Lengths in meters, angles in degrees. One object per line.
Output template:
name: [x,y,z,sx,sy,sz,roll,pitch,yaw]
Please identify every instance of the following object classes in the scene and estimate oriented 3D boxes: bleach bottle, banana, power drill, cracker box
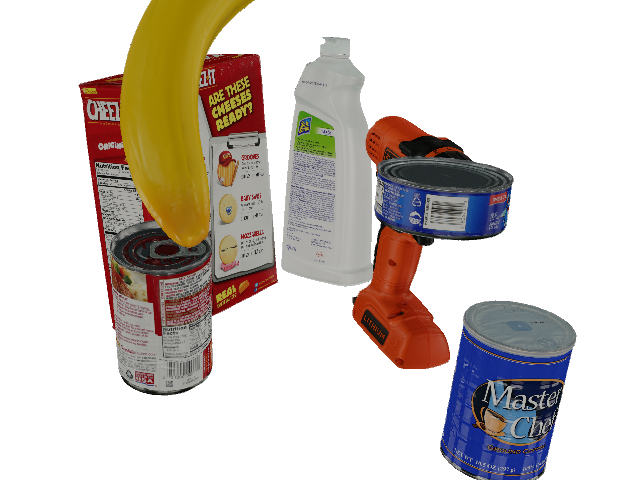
bleach bottle: [0.014,-0.085,1.121,0.103,0.251,0.067,13,16,34]
banana: [-0.062,-0.086,0.526,0.069,0.197,0.037,12,-34,7]
power drill: [0.085,0.008,0.876,0.057,0.188,0.185,-2,25,-23]
cracker box: [-0.116,-0.042,0.916,0.072,0.214,0.163,6,20,33]

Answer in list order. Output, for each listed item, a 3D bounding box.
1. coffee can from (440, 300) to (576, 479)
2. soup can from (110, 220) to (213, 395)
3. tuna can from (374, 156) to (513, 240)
coffee can: [0.173,0.141,0.997,0.103,0.140,0.103,6,21,-3]
soup can: [-0.107,0.046,0.731,0.068,0.102,0.068,2,30,-1]
tuna can: [0.077,-0.028,0.675,0.086,0.034,0.086,4,17,-1]
